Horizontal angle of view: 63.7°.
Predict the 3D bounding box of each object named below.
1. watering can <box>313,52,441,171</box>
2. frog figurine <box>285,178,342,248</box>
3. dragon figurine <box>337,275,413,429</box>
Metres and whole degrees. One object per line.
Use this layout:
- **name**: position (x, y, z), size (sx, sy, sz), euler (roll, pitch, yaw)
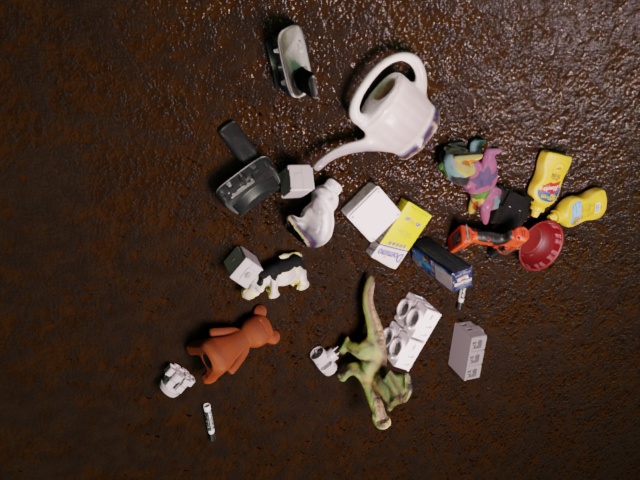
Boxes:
- **watering can**: position (0.147, -0.265, 1.209), size (0.222, 0.105, 0.347), euler (33, 95, -29)
- **frog figurine**: position (0.004, -0.062, 1.230), size (0.161, 0.124, 0.134), euler (-39, 152, -13)
- **dragon figurine**: position (0.164, 0.321, 1.349), size (0.123, 0.246, 0.403), euler (-10, 117, -34)
